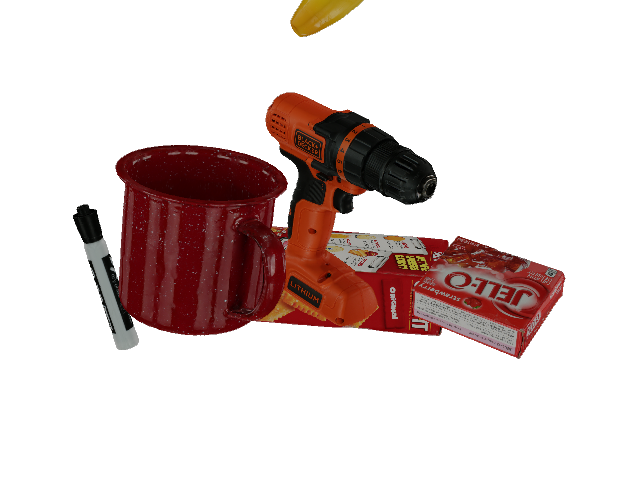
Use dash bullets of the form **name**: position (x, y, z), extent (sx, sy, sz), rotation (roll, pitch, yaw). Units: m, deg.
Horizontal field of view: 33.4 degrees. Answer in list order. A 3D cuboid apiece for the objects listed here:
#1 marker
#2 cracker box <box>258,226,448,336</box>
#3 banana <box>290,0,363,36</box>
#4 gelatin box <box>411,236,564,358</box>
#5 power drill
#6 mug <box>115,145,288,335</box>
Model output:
- **marker**: position (-0.168, 0.029, 0.837), extent (0.020, 0.121, 0.020), rotation (-12, 20, 4)
- **cracker box**: position (0.027, 0.042, 1.144), extent (0.214, 0.072, 0.164), rotation (5, 15, 7)
- **banana**: position (0.037, -0.226, 0.785), extent (0.070, 0.197, 0.037), rotation (-8, -41, 40)
- **gelatin box**: position (0.122, 0.039, 0.776), extent (0.089, 0.030, 0.073), rotation (20, 44, 26)
- **power drill**: position (0.021, -0.021, 0.941), extent (0.057, 0.188, 0.185), rotation (-21, 39, -37)
- **mug**: position (-0.061, 0.004, 0.585), extent (0.117, 0.081, 0.093), rotation (27, 28, 38)
